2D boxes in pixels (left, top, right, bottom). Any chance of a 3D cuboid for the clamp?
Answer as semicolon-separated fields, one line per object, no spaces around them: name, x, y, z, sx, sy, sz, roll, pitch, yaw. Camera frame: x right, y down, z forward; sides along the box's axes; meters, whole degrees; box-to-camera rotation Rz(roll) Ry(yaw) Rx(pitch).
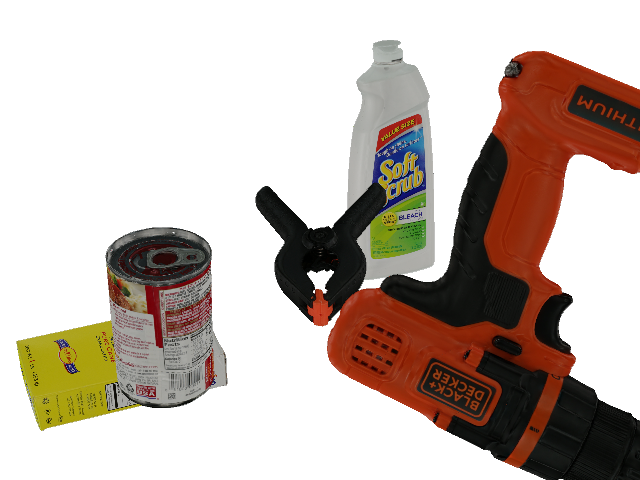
clamp;-0.010;0.004;0.940;0.120;0.039;0.171;-1;39;12

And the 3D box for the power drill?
power drill;0.117;0.019;0.509;0.184;0.188;0.057;25;7;5

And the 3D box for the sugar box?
sugar box;-0.183;0.113;0.987;0.176;0.048;0.093;-14;35;-18

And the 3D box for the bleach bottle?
bleach bottle;0.070;-0.087;1.150;0.102;0.251;0.068;-10;23;-12

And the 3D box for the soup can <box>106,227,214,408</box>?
soup can;-0.104;0.052;0.709;0.068;0.102;0.068;1;30;-1
